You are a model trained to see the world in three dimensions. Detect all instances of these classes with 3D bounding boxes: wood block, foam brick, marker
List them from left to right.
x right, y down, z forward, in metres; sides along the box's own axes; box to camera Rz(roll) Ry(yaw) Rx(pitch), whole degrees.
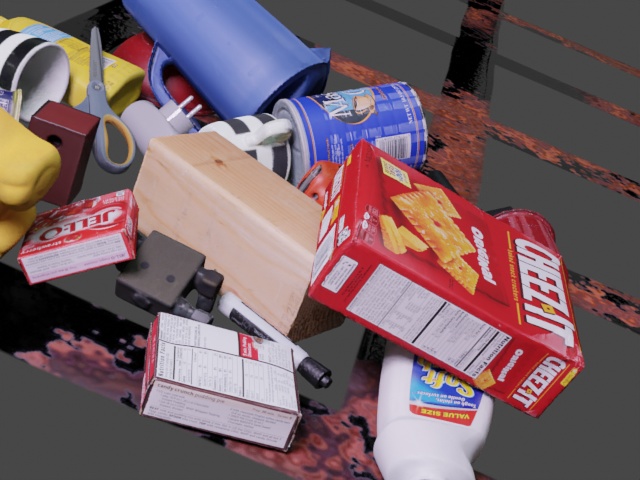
[{"bbox_3d":[-0.237,-0.078,0.960,0.053,0.078,0.051,19,26,-5],"label":"foam brick"},{"bbox_3d":[-0.064,-0.007,0.949,0.206,0.090,0.090,36,29,27],"label":"wood block"},{"bbox_3d":[-0.037,0.083,0.874,0.121,0.020,0.020,36,27,26],"label":"marker"}]

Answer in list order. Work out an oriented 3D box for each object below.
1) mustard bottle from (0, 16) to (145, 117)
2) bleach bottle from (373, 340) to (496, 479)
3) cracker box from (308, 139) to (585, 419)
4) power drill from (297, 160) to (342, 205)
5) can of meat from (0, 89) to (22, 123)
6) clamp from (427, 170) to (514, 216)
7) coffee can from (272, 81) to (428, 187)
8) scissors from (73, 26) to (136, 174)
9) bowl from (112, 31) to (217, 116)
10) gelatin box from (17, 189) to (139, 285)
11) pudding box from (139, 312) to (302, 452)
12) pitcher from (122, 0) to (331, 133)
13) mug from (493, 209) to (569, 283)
[{"bbox_3d":[-0.296,-0.198,1.175,0.191,0.058,0.096,26,33,7],"label":"mustard bottle"},{"bbox_3d":[0.095,0.134,0.835,0.102,0.068,0.250,24,27,-4],"label":"bleach bottle"},{"bbox_3d":[0.103,0.026,0.864,0.213,0.072,0.164,29,30,-12],"label":"cracker box"},{"bbox_3d":[0.070,0.005,1.046,0.184,0.057,0.188,11,32,-50],"label":"power drill"},{"bbox_3d":[-0.314,-0.108,0.944,0.083,0.057,0.102,9,-6,-21],"label":"can of meat"},{"bbox_3d":[0.167,-0.028,1.252,0.120,0.039,0.171,25,24,6],"label":"clamp"},{"bbox_3d":[0.030,-0.109,1.137,0.140,0.103,0.103,-11,36,-18],"label":"coffee can"},{"bbox_3d":[-0.246,-0.147,1.091,0.096,0.016,0.202,-7,57,-30],"label":"scissors"},{"bbox_3d":[-0.184,-0.214,1.311,0.162,0.055,0.162,19,25,-9],"label":"bowl"},{"bbox_3d":[-0.191,-0.004,0.854,0.089,0.030,0.073,-15,29,3],"label":"gelatin box"},{"bbox_3d":[-0.073,0.103,0.781,0.113,0.039,0.090,15,26,-13],"label":"pudding box"},{"bbox_3d":[-0.121,-0.221,1.214,0.243,0.145,0.149,46,36,14],"label":"pitcher"},{"bbox_3d":[0.200,0.024,1.115,0.117,0.093,0.081,17,28,-14],"label":"mug"}]
